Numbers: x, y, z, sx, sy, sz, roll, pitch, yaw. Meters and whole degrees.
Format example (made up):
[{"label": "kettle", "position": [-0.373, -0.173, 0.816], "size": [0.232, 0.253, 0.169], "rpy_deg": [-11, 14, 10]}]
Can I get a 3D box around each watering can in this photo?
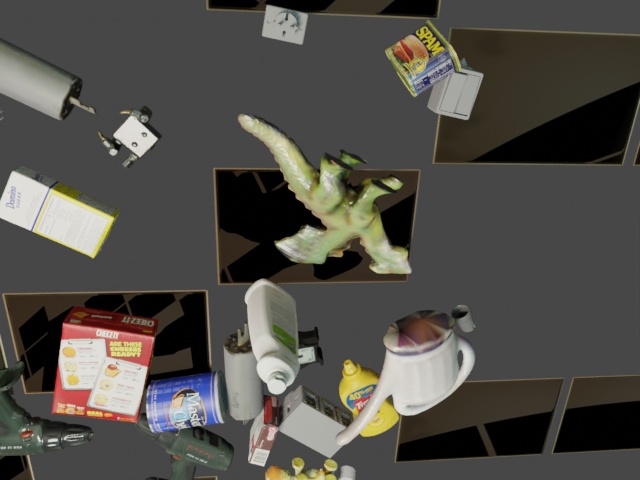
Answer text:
[{"label": "watering can", "position": [0.175, 0.275, 1.050], "size": [0.350, 0.105, 0.220], "rpy_deg": [-21, 116, -19]}]

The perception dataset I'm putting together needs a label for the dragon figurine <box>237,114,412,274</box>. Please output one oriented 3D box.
[{"label": "dragon figurine", "position": [0.003, -0.046, 0.921], "size": [0.408, 0.125, 0.238], "rpy_deg": [24, 117, -14]}]
